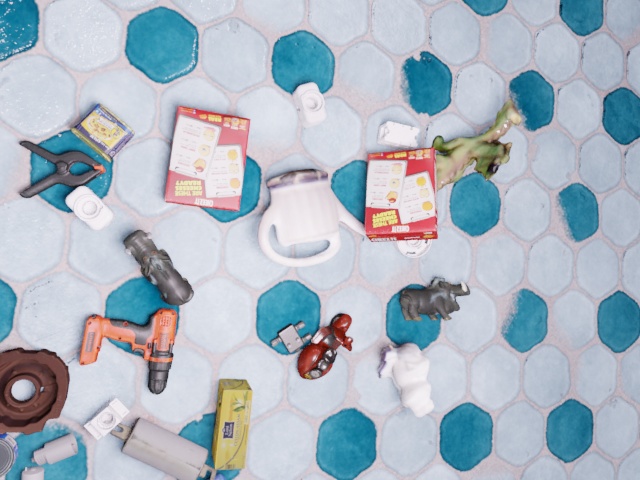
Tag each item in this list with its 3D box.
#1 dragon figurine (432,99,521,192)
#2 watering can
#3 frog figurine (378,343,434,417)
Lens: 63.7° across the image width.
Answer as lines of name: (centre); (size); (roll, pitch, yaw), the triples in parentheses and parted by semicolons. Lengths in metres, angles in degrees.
dragon figurine: (0.352, -0.183, 1.259); (0.121, 0.242, 0.414); (42, 76, -17)
watering can: (0.004, -0.062, 1.224); (0.350, 0.103, 0.224); (-12, 91, -30)
frog figurine: (0.225, 0.331, 1.235); (0.123, 0.162, 0.135); (-7, 128, -45)
